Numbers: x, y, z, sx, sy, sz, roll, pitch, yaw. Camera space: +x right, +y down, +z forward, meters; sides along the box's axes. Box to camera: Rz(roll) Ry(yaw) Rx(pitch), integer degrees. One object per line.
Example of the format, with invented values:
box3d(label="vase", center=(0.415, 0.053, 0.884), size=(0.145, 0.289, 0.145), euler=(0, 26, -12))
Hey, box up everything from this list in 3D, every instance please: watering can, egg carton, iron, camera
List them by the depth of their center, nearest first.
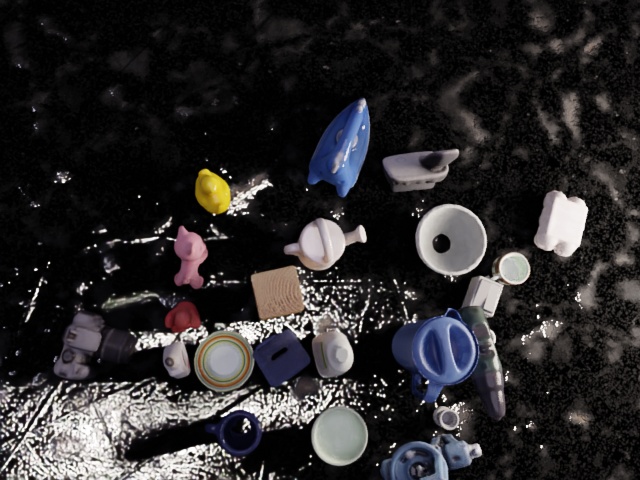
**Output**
box3d(label="camera", center=(-0.468, 0.231, 1.205), size=(0.137, 0.100, 0.143), euler=(16, 80, -3))
box3d(label="watering can", center=(0.011, 0.002, 1.246), size=(0.173, 0.194, 0.101), euler=(-33, 86, -10))
box3d(label="iron", center=(0.063, -0.238, 1.316), size=(0.118, 0.141, 0.258), euler=(22, 80, -2))
box3d(label="egg carton", center=(0.578, -0.039, 1.379), size=(0.107, 0.069, 0.150), euler=(17, 80, -3))

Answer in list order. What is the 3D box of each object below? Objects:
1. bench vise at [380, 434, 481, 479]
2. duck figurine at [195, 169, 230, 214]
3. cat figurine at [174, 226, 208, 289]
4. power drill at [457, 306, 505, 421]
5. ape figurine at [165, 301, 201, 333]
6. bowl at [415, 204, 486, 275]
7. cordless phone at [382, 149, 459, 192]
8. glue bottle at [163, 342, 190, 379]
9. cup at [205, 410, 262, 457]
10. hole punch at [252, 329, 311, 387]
box3d(label="bench vise", center=(0.238, 0.462, 1.187), size=(0.207, 0.219, 0.121), euler=(-33, 86, -10))
box3d(label="duck figurine", center=(-0.244, -0.113, 1.290), size=(0.077, 0.086, 0.104), euler=(-25, 85, -9))
box3d(label="cat figurine", center=(-0.285, 0.038, 1.246), size=(0.067, 0.117, 0.128), euler=(6, 81, -5))
box3d(label="power drill", center=(0.328, 0.258, 1.235), size=(0.075, 0.208, 0.230), euler=(-9, 82, -7))
box3d(label="ape figurine", center=(-0.295, 0.169, 1.238), size=(0.078, 0.092, 0.076), euler=(22, 80, -2))
box3d(label="bowl", center=(0.296, 0.004, 1.338), size=(0.167, 0.074, 0.167), euler=(1, 81, -6))
box3d(label="cordless phone", center=(0.228, -0.176, 1.302), size=(0.147, 0.185, 0.094), euler=(-11, 82, -8))
box3d(label="glue bottle", center=(-0.300, 0.251, 1.184), size=(0.037, 0.173, 0.078), euler=(-19, 84, -8))
box3d(label="cup", center=(-0.182, 0.401, 1.213), size=(0.118, 0.095, 0.092), euler=(9, 80, -5))
box3d(label="hole punch", center=(-0.087, 0.256, 1.248), size=(0.109, 0.091, 0.101), euler=(-34, 86, -10))
